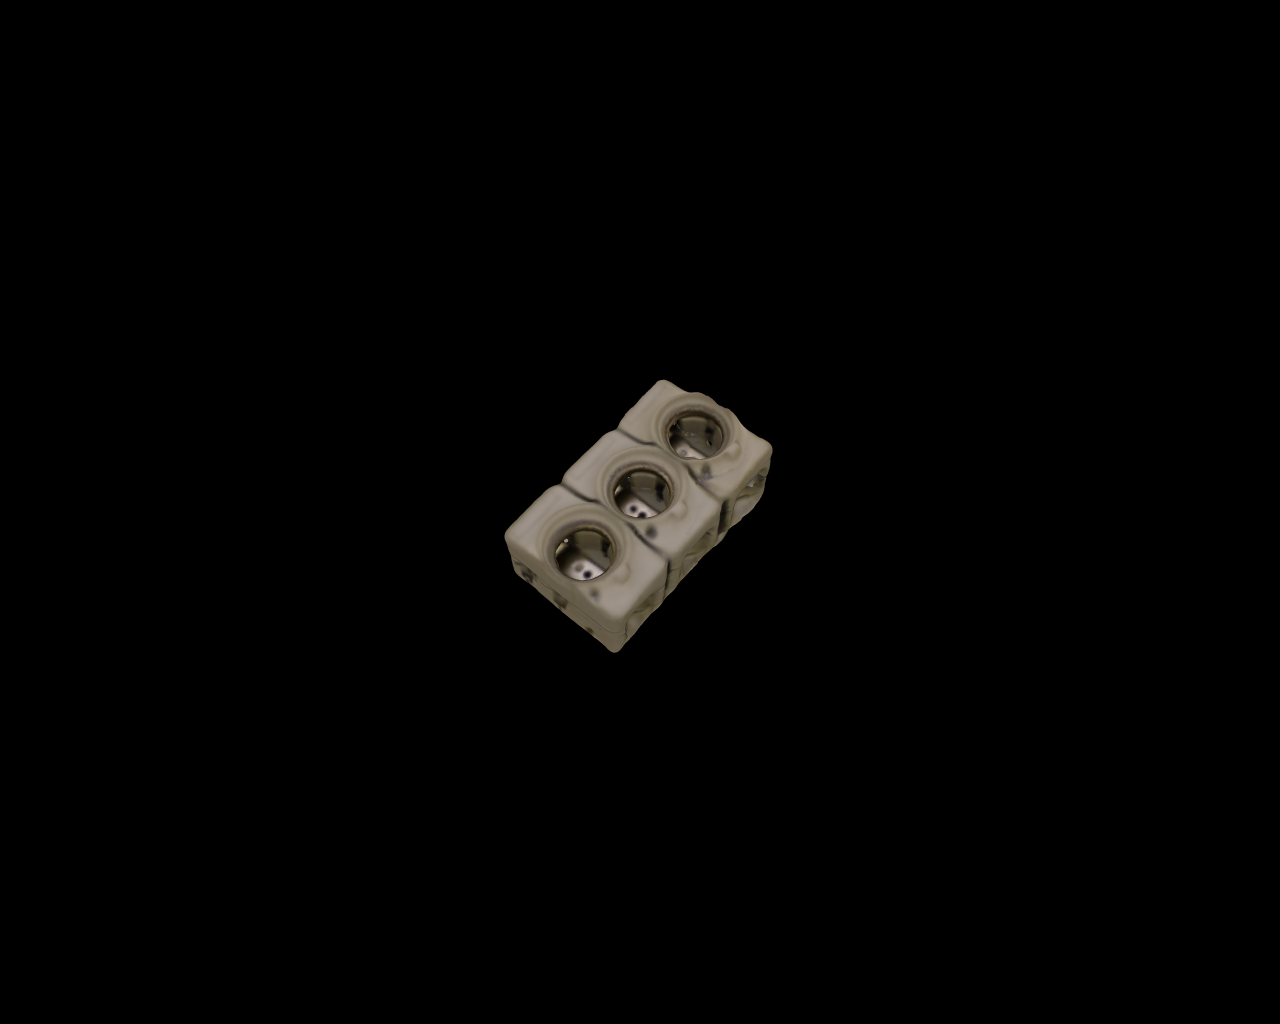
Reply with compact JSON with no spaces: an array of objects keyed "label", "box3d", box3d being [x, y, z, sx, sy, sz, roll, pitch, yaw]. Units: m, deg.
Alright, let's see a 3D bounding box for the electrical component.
[{"label":"electrical component","box3d":[0.001,-0.003,0.650,0.089,0.150,0.061,36,-24,18]}]
